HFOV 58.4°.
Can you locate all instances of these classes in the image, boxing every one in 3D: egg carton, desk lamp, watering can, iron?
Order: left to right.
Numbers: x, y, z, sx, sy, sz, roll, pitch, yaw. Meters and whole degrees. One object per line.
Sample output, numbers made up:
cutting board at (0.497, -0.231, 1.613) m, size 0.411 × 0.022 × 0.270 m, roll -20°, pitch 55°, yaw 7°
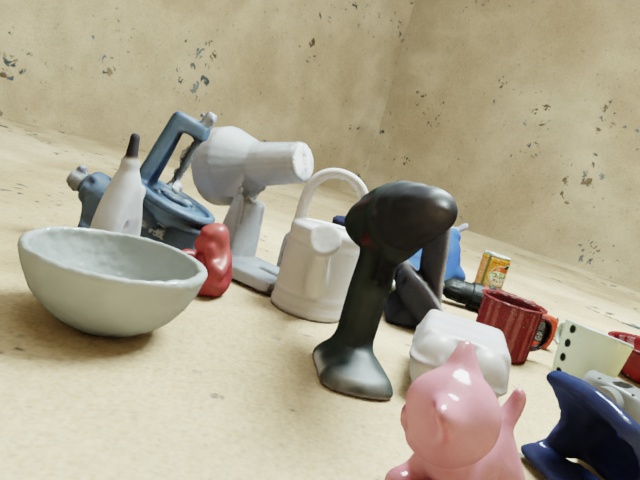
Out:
desk lamp at (-0.099, -0.054, 0.851) m, size 0.202 × 0.213 × 0.118 m, roll 21°, pitch 10°, yaw 29°
watering can at (0.009, 0.003, 0.749) m, size 0.101 × 0.194 × 0.172 m, roll 12°, pitch 10°, yaw -21°
iron at (0.183, 0.006, 1.195) m, size 0.258 × 0.141 × 0.118 m, roll 14°, pitch 9°, yaw -9°
egg carton at (0.151, 0.129, 0.623) m, size 0.107 × 0.069 × 0.150 m, roll 17°, pitch 9°, yaw 10°

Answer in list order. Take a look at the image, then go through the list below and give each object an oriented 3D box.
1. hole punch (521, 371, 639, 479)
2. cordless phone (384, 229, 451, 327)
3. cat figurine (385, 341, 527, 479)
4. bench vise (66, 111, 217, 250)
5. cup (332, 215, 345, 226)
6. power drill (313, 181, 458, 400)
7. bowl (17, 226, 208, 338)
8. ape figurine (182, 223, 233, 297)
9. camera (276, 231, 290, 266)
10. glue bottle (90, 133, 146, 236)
hole punch at (0.238, 0.167, 0.472) m, size 0.101 × 0.091 × 0.108 m, roll 13°, pitch 9°, yaw -18°
cordless phone at (0.160, 0.033, 0.848) m, size 0.094 × 0.185 × 0.147 m, roll 15°, pitch 9°, yaw -5°
cat figurine at (0.099, 0.128, 0.388) m, size 0.128 × 0.118 × 0.067 m, roll 8°, pitch 12°, yaw -38°
bench vise at (-0.226, -0.078, 0.762) m, size 0.208 × 0.220 × 0.121 m, roll 12°, pitch 10°, yaw -19°
cup at (0.059, 0.005, 1.141) m, size 0.091 × 0.095 × 0.118 m, roll 15°, pitch 9°, yaw -2°
power drill at (0.058, 0.040, 0.561) m, size 0.076 × 0.208 × 0.229 m, roll 14°, pitch 9°, yaw -11°
bowl at (-0.194, 0.045, 0.534) m, size 0.167 × 0.075 × 0.167 m, roll 15°, pitch 9°, yaw -2°
ape figurine at (-0.139, 0.022, 0.711) m, size 0.076 × 0.092 × 0.077 m, roll 8°, pitch 12°, yaw -38°
camera at (0.025, 0.029, 0.915) m, size 0.137 × 0.101 × 0.142 m, roll 6°, pitch 13°, yaw -46°
glue bottle at (-0.232, -0.040, 0.670) m, size 0.037 × 0.173 × 0.078 m, roll 16°, pitch 9°, yaw 7°
